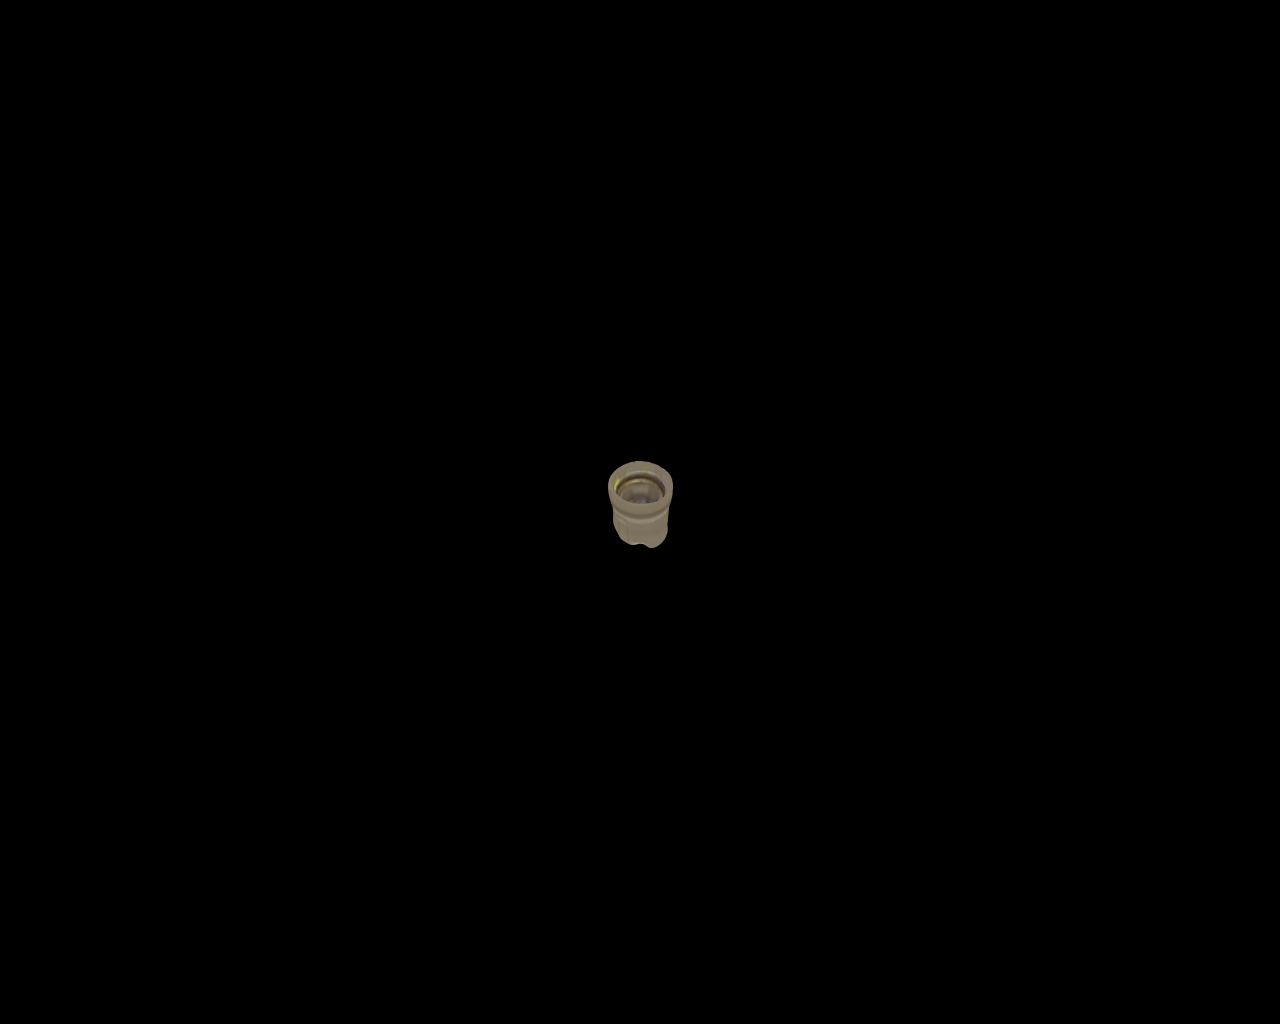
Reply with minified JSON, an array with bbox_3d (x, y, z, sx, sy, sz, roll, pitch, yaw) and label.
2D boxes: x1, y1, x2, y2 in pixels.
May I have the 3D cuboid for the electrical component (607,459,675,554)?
[{"bbox_3d":[0.001,-0.003,0.650,0.040,0.040,0.046,0,-43,0],"label":"electrical component"}]
